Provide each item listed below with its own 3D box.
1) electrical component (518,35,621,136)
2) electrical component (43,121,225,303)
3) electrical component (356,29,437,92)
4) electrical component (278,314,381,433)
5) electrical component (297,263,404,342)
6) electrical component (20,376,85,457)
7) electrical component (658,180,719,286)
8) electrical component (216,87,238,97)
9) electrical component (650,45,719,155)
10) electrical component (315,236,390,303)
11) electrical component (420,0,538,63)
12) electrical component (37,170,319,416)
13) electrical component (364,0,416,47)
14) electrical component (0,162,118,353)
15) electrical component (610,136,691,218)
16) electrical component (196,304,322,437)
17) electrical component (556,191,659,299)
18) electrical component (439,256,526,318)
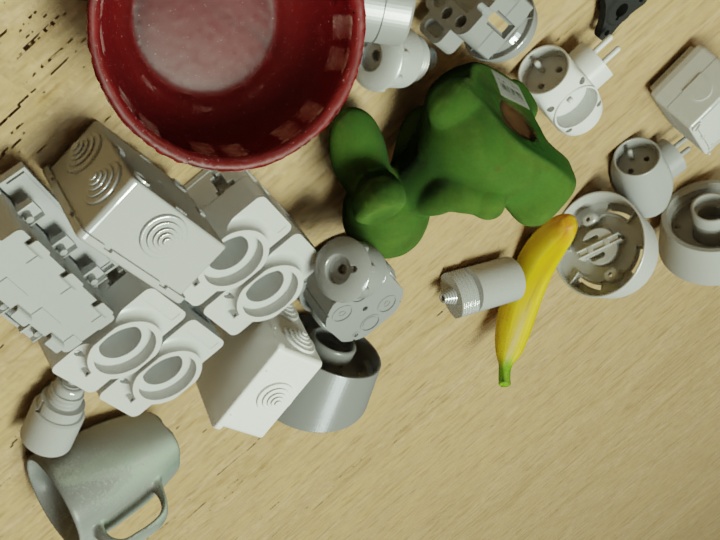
[{"bbox_3d":[0.175,-0.155,0.859,0.079,0.044,0.077,-42,145,12],"label":"electrical component"},{"bbox_3d":[-0.139,-0.038,0.668,0.048,0.099,0.100,-46,133,5],"label":"electrical component"},{"bbox_3d":[0.027,-0.147,0.742,0.062,0.048,0.048,-9,136,-46],"label":"electrical component"},{"bbox_3d":[-0.034,0.084,0.900,0.099,0.099,0.064,1,123,-42],"label":"electrical component"},{"bbox_3d":[-0.008,0.015,0.885,0.080,0.051,0.080,-24,142,-20],"label":"electrical component"},{"bbox_3d":[-0.225,0.104,0.803,0.040,0.040,0.078,2,129,-42],"label":"electrical component"},{"bbox_3d":[0.359,-0.044,1.097,0.108,0.108,0.060,-32,138,-9],"label":"electrical component"},{"bbox_3d":[-0.093,-0.100,0.691,0.044,0.044,0.065,-6,138,-37],"label":"electrical component"},{"bbox_3d":[0.310,-0.153,0.973,0.061,0.061,0.096,-46,152,12],"label":"electrical component"},{"bbox_3d":[0.000,0.000,0.795,0.048,0.048,0.062,-52,155,19],"label":"electrical component"},{"bbox_3d":[0.087,-0.179,0.746,0.078,0.058,0.057,-48,141,14],"label":"electrical component"},{"bbox_3d":[-0.128,0.017,0.773,0.186,0.060,0.105,-39,145,2],"label":"electrical component"},{"bbox_3d":[0.003,-0.204,0.651,0.074,0.052,0.138,6,130,-12],"label":"electrical component"},{"bbox_3d":[-0.208,-0.002,0.676,0.079,0.063,0.121,-36,147,-4],"label":"electrical component"},{"bbox_3d":[0.282,-0.097,1.020,0.079,0.043,0.077,-38,145,-1],"label":"electrical component"},{"bbox_3d":[-0.083,0.070,0.842,0.048,0.099,0.099,25,112,-38],"label":"electrical component"},{"bbox_3d":[0.231,-0.021,1.016,0.099,0.099,0.064,-49,150,16],"label":"electrical component"},{"bbox_3d":[0.109,0.017,0.996,0.081,0.043,0.043,-14,139,-30],"label":"electrical component"}]
